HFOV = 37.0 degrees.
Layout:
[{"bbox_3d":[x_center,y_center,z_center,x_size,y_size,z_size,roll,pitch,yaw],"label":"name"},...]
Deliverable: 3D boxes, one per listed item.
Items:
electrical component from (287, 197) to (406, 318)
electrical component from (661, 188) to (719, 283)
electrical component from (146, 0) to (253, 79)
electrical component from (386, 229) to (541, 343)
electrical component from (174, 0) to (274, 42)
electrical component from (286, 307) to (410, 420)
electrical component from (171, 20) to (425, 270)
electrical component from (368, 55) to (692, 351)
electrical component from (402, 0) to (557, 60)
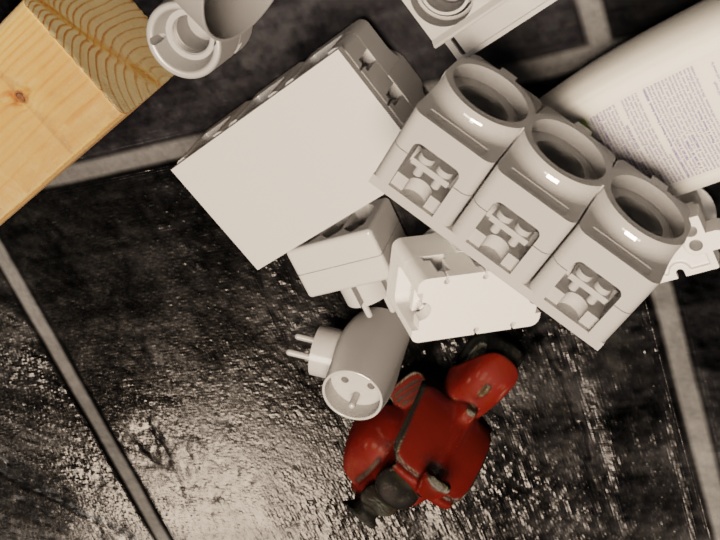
[{"bbox_3d":[0.000,0.000,0.738,0.066,0.047,0.076,-14,117,27],"label":"electrical component"},{"bbox_3d":[0.189,-0.025,0.648,0.066,0.055,0.048,-17,115,29],"label":"electrical component"},{"bbox_3d":[-0.101,-0.151,0.673,0.055,0.047,0.055,9,125,14],"label":"electrical component"},{"bbox_3d":[0.067,0.005,0.695,0.089,0.055,0.050,-7,126,-18],"label":"electrical component"},{"bbox_3d":[-0.074,-0.187,0.610,0.064,0.099,0.099,39,127,0],"label":"electrical component"},{"bbox_3d":[-0.012,0.061,0.765,0.079,0.077,0.043,13,126,11],"label":"electrical component"},{"bbox_3d":[-0.031,-0.079,0.687,0.150,0.061,0.089,-29,109,33],"label":"electrical component"},{"bbox_3d":[0.095,-0.043,0.577,0.150,0.089,0.061,37,129,4],"label":"electrical component"},{"bbox_3d":[0.082,-0.179,0.578,0.121,0.063,0.078,-29,109,33],"label":"electrical component"}]
